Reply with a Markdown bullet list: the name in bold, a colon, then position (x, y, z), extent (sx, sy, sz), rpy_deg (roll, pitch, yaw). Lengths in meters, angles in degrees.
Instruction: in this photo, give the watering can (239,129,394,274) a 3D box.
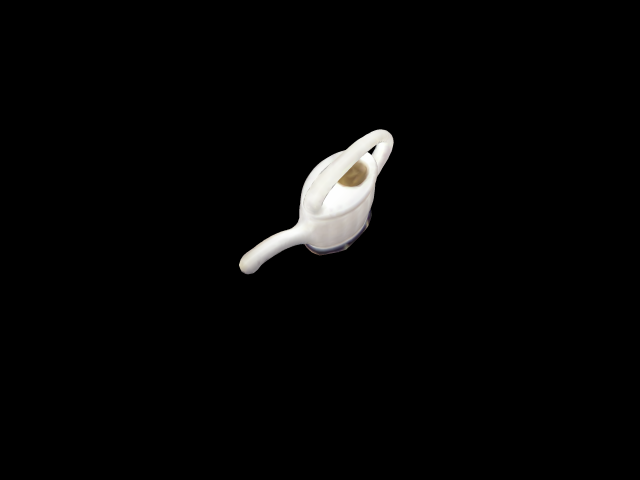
- **watering can**: position (0.003, -0.043, 0.850), extent (0.105, 0.352, 0.220), rpy_deg (38, -21, 17)
